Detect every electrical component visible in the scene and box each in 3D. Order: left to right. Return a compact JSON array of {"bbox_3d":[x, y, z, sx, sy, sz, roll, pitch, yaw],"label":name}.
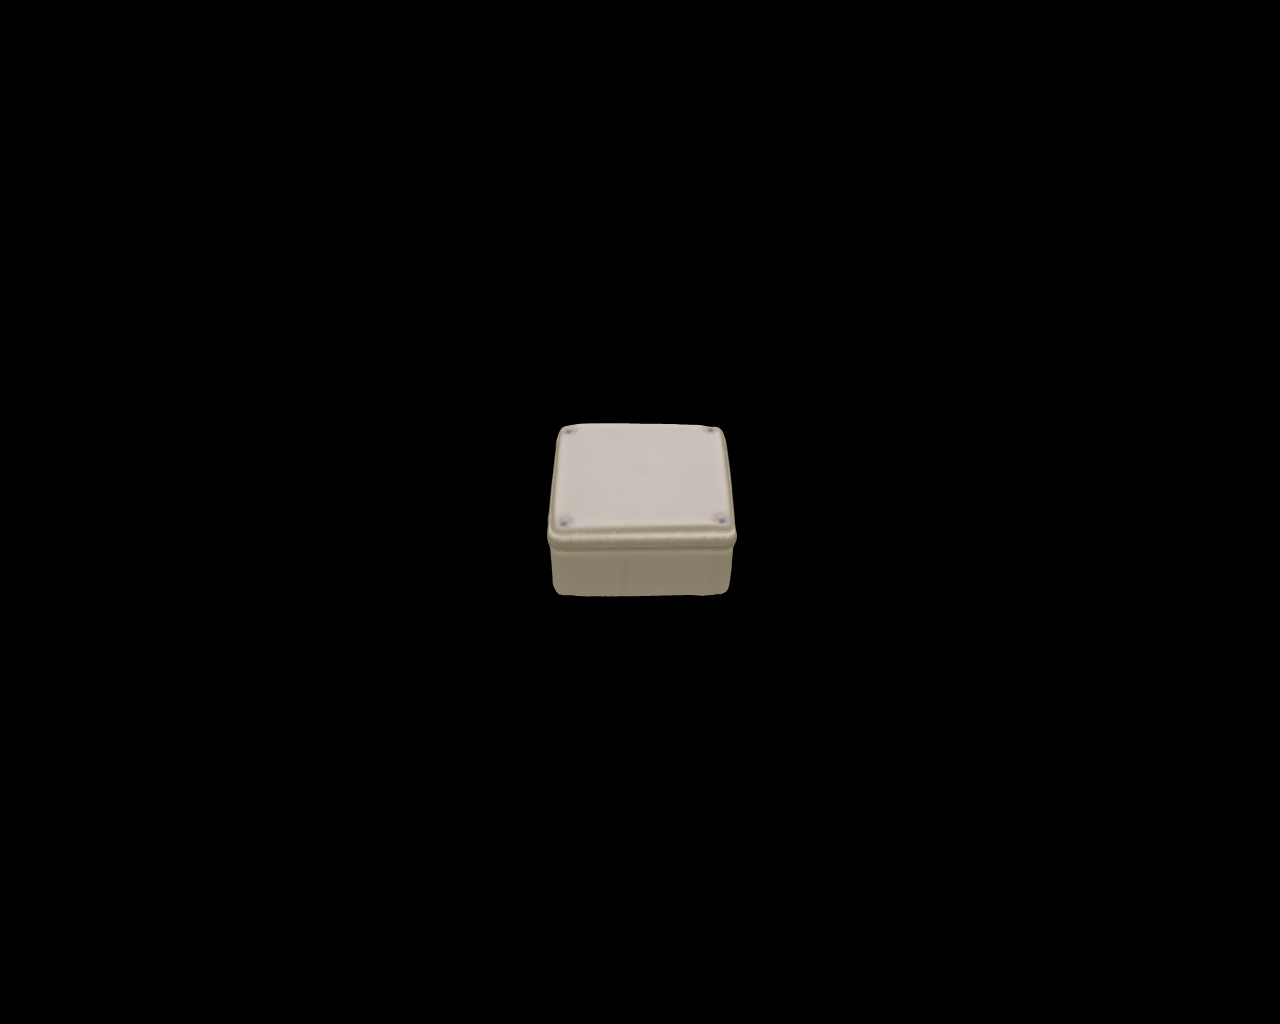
[{"bbox_3d":[0.001,-0.003,0.650,0.109,0.056,0.109,0,39,0],"label":"electrical component"}]
